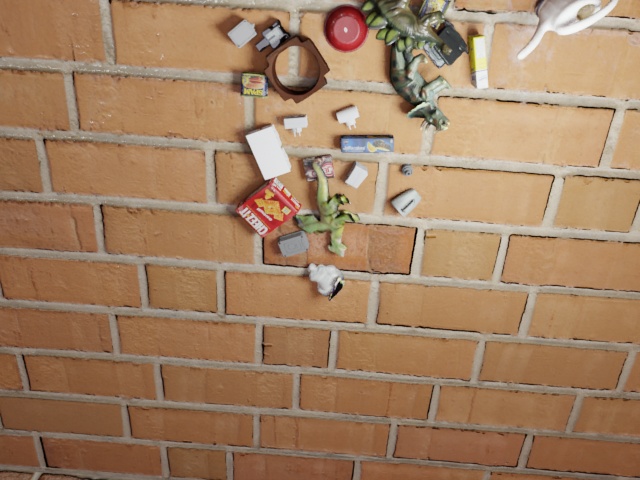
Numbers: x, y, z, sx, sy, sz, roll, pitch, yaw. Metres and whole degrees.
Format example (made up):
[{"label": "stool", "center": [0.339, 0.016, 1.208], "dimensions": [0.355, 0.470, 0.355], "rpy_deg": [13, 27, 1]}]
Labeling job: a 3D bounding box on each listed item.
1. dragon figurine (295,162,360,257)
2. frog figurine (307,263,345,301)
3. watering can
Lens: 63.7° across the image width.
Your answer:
[{"label": "dragon figurine", "center": [0.006, -0.104, 2.057], "dimensions": [0.240, 0.125, 0.406], "rpy_deg": [-28, 110, 23]}, {"label": "frog figurine", "center": [0.020, 0.163, 2.189], "dimensions": [0.161, 0.124, 0.134], "rpy_deg": [34, 128, 27]}, {"label": "watering can", "center": [0.770, -0.721, 1.671], "dimensions": [0.345, 0.230, 0.102], "rpy_deg": [-26, 129, 15]}]
